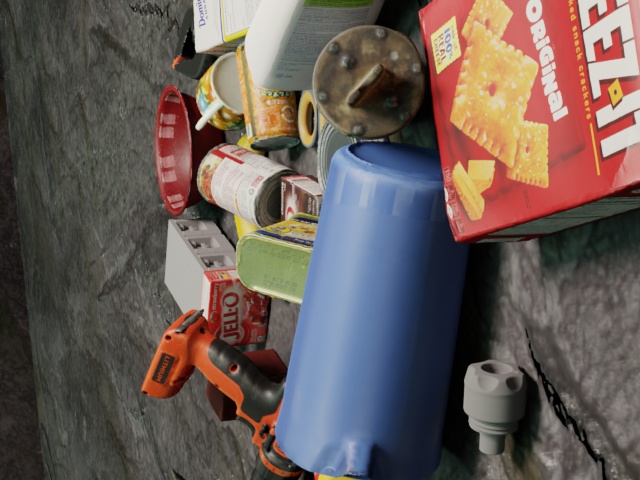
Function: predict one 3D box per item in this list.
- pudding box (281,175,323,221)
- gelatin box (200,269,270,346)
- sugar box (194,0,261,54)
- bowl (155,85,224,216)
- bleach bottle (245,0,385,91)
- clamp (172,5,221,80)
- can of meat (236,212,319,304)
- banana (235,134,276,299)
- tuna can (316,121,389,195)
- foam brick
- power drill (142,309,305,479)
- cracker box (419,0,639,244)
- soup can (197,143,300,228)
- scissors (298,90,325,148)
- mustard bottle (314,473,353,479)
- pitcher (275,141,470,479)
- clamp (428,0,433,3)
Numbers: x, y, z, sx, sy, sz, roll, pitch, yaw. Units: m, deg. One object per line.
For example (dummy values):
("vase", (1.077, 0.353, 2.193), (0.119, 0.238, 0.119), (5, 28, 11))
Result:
("pudding box", (-0.007, 0.001, 1.019), (0.090, 0.039, 0.113), (-148, 58, -62))
("gelatin box", (-0.095, 0.076, 1.187), (0.030, 0.073, 0.089), (-133, 44, -55))
("sugar box", (-0.072, -0.250, 1.094), (0.177, 0.048, 0.093), (-1, 92, 59))
("bowl", (-0.159, -0.111, 1.325), (0.162, 0.055, 0.162), (176, 90, -66))
("bleach bottle", (0.015, -0.202, 0.837), (0.251, 0.102, 0.068), (132, 127, -64))
("clamp", (-0.127, -0.239, 1.258), (0.210, 0.036, 0.164), (-42, 56, 57))
("can of meat", (-0.010, 0.017, 0.924), (0.102, 0.083, 0.057), (13, 108, 30))
("banana", (-0.070, -0.032, 1.160), (0.070, 0.037, 0.198), (162, 103, -66))
("tuna can", (0.029, -0.068, 0.934), (0.086, 0.033, 0.086), (176, 90, -66))
("foam brick", (-0.079, 0.158, 1.161), (0.051, 0.078, 0.053), (-131, 43, -52))
("power drill", (-0.086, 0.170, 1.082), (0.188, 0.057, 0.185), (31, 122, 9))
("cracker box", (0.145, -0.095, 0.622), (0.214, 0.072, 0.164), (157, 107, -64))
("soup can", (-0.069, -0.054, 1.088), (0.102, 0.068, 0.068), (27, 119, 44))
("scissors", (-0.002, -0.173, 1.011), (0.096, 0.016, 0.202), (168, 98, -66))
("mustard bottle", (0.019, 0.204, 0.965), (0.096, 0.058, 0.191), (105, 159, -80))
("pitcher", (0.046, 0.050, 0.819), (0.149, 0.144, 0.243), (28, 116, 45))
("clamp", (0.084, -0.220, 0.783), (0.171, 0.039, 0.120), (-118, 37, -54))
